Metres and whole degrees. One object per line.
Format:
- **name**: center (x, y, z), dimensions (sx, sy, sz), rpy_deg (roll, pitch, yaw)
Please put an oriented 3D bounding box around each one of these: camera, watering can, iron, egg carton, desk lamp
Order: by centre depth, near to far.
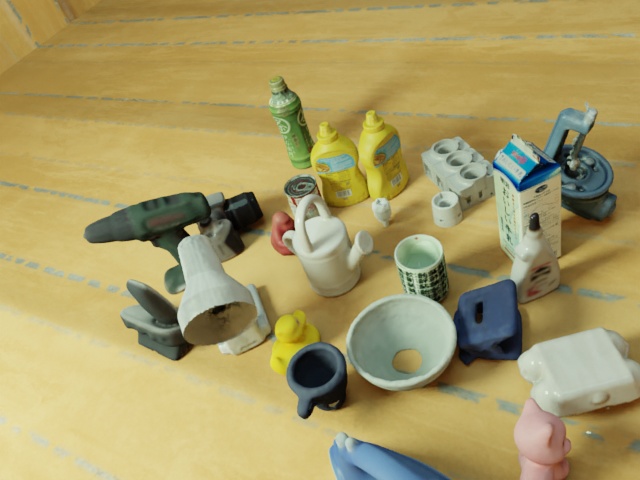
- **iron**: center (0.089, 0.303, 0.708), dimensions (0.257, 0.142, 0.119), rpy_deg (23, 58, 37)
- **egg carton**: center (0.354, 0.182, 0.778), dimensions (0.150, 0.070, 0.107), rpy_deg (-17, 43, 5)
- **desk lamp**: center (-0.167, 0.104, 0.959), dimensions (0.118, 0.214, 0.202), rpy_deg (-25, 43, -3)
- **watering can**: center (0.010, 0.002, 1.006), dimensions (0.172, 0.194, 0.101), rpy_deg (-9, 44, 14)
- **camera**: center (-0.192, -0.048, 1.206), dimensions (0.137, 0.101, 0.143), rpy_deg (-24, 43, -3)

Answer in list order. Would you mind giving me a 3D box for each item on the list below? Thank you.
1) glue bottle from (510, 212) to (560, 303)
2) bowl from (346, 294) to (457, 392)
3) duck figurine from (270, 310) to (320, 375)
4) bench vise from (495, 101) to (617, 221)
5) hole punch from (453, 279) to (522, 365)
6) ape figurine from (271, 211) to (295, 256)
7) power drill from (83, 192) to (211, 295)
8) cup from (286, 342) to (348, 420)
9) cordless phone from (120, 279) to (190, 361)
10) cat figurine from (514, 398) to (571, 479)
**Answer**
- **glue bottle**: center (0.327, 0.023, 0.873), dimensions (0.078, 0.173, 0.037), rpy_deg (-27, 43, -6)
- **bowl**: center (0.129, 0.168, 0.879), dimensions (0.167, 0.075, 0.167), rpy_deg (-11, 44, 11)
- **duck figurine**: center (-0.050, 0.164, 0.946), dimensions (0.077, 0.086, 0.105), rpy_deg (15, 54, 33)
- **bench vise**: center (0.392, -0.132, 0.969), dimensions (0.206, 0.220, 0.121), rpy_deg (6, 49, 27)
- **hole punch**: center (0.251, 0.122, 0.864), dimensions (0.101, 0.091, 0.108), rpy_deg (-3, 46, 19)
- **ape figurine**: center (-0.067, -0.017, 1.132), dimensions (0.076, 0.092, 0.078), rpy_deg (6, 49, 27)
- **power drill**: center (-0.305, 0.006, 1.117), dimensions (0.229, 0.209, 0.075), rpy_deg (-27, 43, -6)
- **cup**: center (0.001, 0.226, 0.856), dimensions (0.091, 0.095, 0.118), rpy_deg (1, 47, 23)
- **cordless phone**: center (-0.303, 0.118, 1.019), dimensions (0.147, 0.185, 0.094), rpy_deg (10, 51, 30)
- **cat figurine**: center (0.264, 0.265, 0.694), dimensions (0.067, 0.118, 0.128), rpy_deg (8, 50, 28)
